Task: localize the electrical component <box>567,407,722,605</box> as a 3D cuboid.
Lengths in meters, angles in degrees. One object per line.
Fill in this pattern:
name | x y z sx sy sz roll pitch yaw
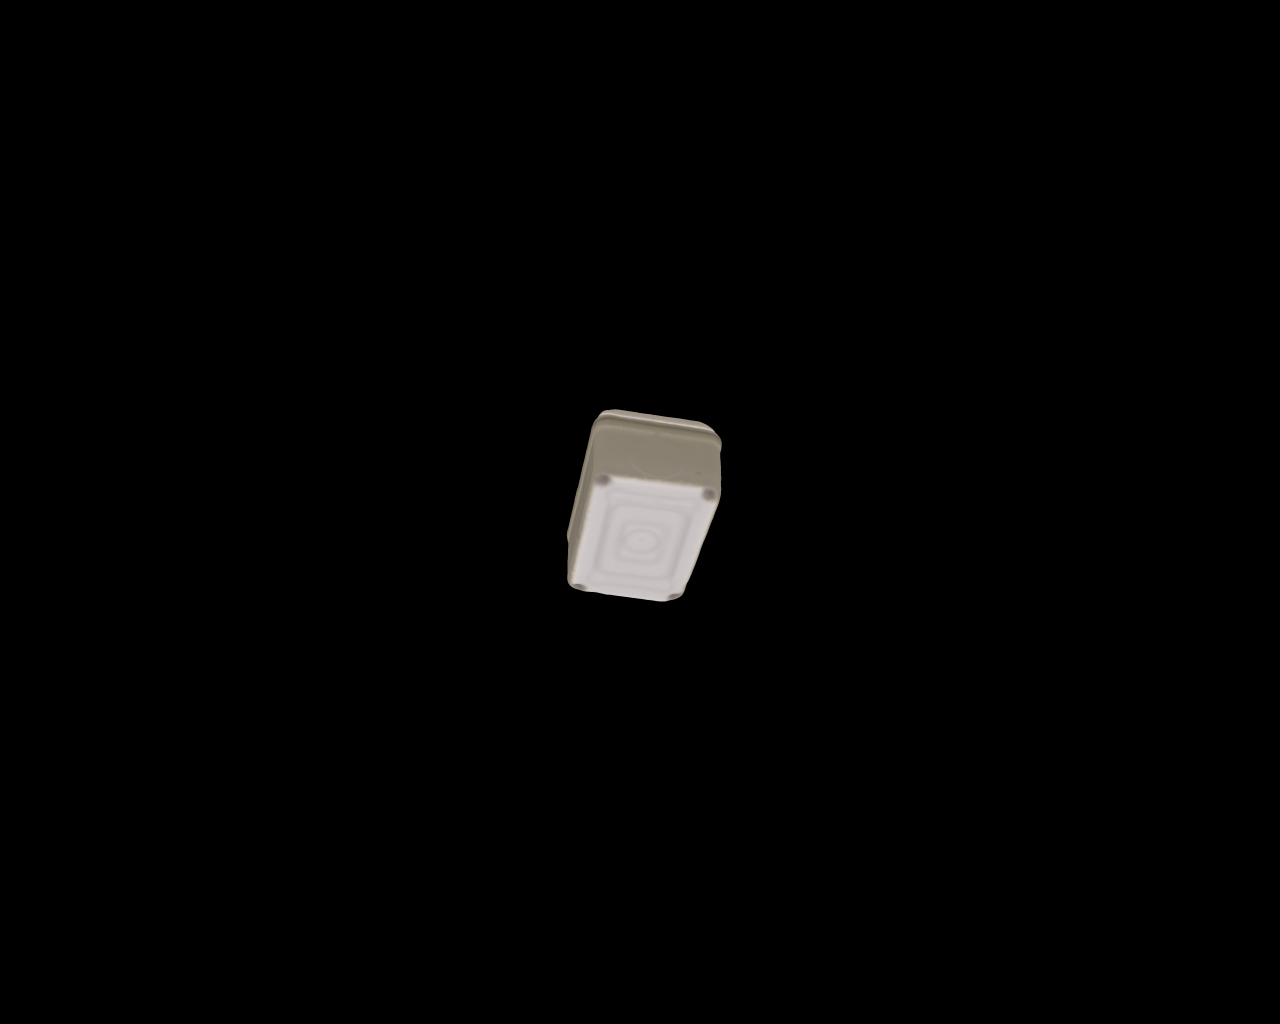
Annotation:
electrical component | 0.001 -0.003 0.650 0.078 0.057 0.113 8 -43 -8
